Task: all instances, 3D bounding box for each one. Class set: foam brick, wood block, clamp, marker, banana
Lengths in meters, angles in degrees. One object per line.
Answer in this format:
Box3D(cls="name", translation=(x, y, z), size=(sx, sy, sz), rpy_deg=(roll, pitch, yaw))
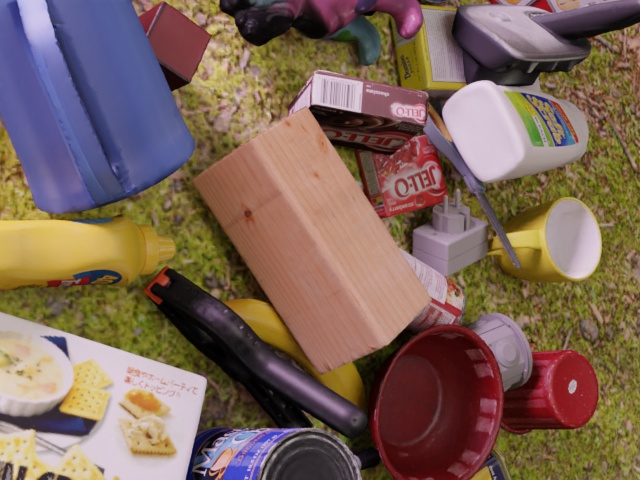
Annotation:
Box3D(cls="foam brick", translation=(-0.139, -0.157, 0.901), size=(0.051, 0.078, 0.053), rpy_deg=(33, 66, -29))
Box3D(cls="wood block", translation=(-0.006, 0.001, 0.937), size=(0.206, 0.091, 0.090), rpy_deg=(57, 41, -4))
Box3D(cls="clamp", translation=(-0.062, 0.104, 0.902), size=(0.210, 0.165, 0.036), rpy_deg=(39, 68, 2))
Box3D(cls="marker", translation=(0.009, 0.215, 0.983), size=(0.120, 0.020, 0.020), rpy_deg=(-11, 89, -37))
Box3D(cls="banana", translation=(-0.015, 0.109, 0.972), size=(0.197, 0.037, 0.069), rpy_deg=(49, 58, -20))

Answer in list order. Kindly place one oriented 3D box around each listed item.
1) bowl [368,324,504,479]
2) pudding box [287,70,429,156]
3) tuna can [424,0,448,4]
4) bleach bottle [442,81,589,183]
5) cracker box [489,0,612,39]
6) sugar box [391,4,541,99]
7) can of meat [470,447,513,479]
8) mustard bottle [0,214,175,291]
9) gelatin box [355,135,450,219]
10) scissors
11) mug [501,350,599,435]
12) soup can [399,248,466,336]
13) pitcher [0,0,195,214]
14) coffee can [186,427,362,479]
Box3D(cls="bowl", translation=(0.099, 0.157, 1.015), size=(0.161, 0.055, 0.162), rpy_deg=(-3, 95, -35))
Box3D(cls="pudding box", translation=(0.033, -0.116, 0.994), size=(0.113, 0.090, 0.039), rpy_deg=(11, 73, -14))
Box3D(cls="tuna can", translation=(0.112, -0.291, 1.116), size=(0.086, 0.034, 0.086), rpy_deg=(18, 49, -22))
Box3D(cls="bleach bottle", translation=(0.228, -0.123, 1.150), size=(0.250, 0.068, 0.102), rpy_deg=(-16, 77, -55))
Box3D(cls="cracker box", translation=(0.248, -0.316, 1.159), size=(0.213, 0.164, 0.072), rpy_deg=(46, 56, -22))
Box3D(cls="sugar box", translation=(0.159, -0.199, 1.149), size=(0.175, 0.048, 0.093), rpy_deg=(-3, 83, -40))
Box3D(cls="can of meat", translation=(0.149, 0.266, 1.054), size=(0.083, 0.058, 0.102), rpy_deg=(-26, 98, -34))
Box3D(cls="mustard bottle", translation=(-0.198, 0.010, 0.817), size=(0.191, 0.096, 0.058), rpy_deg=(-3, 84, -37))
Box3D(cls="gelatin box", translation=(0.085, -0.065, 1.080), size=(0.089, 0.030, 0.073), rpy_deg=(-14, 91, -37))
Box3D(cls="scissors", translation=(0.144, -0.067, 1.075), size=(0.096, 0.016, 0.202), rpy_deg=(23, 41, -48))
Box3D(cls="mug", translation=(0.246, 0.161, 1.127), size=(0.117, 0.082, 0.093), rpy_deg=(18, 72, -33))
Box3D(cls="soup can", translation=(0.082, 0.051, 1.034), size=(0.102, 0.069, 0.068), rpy_deg=(31, 65, -28))
Box3D(cls="pitcher", translation=(-0.190, -0.146, 0.777), size=(0.144, 0.149, 0.243), rpy_deg=(-44, 125, -40))
Box3D(cls="coffee can", translation=(-0.047, 0.204, 0.867), size=(0.102, 0.141, 0.103), rpy_deg=(7, 78, -36))
